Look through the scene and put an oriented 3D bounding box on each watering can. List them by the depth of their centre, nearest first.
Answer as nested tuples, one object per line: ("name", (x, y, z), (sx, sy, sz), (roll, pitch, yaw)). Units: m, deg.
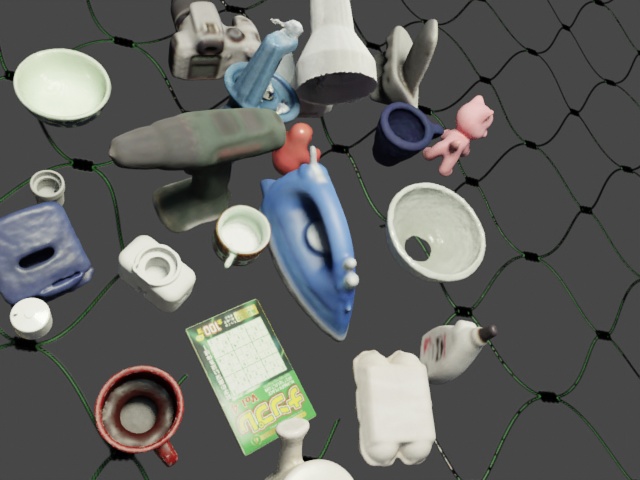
("watering can", (-0.010, 0.287, 0.625), (0.101, 0.194, 0.173), (-37, 82, -30))

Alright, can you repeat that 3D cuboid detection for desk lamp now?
("desk lamp", (-0.002, -0.279, 0.887), (0.118, 0.213, 0.203), (-2, 67, -21))

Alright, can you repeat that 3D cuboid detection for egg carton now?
("egg carton", (0.096, 0.224, 0.767), (0.107, 0.069, 0.150), (4, 65, -19))

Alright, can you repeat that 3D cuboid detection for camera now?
("camera", (-0.176, -0.340, 0.917), (0.143, 0.100, 0.136), (-10, 70, -24))

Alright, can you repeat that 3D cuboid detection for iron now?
("iron", (0.007, 0.003, 0.798), (0.119, 0.141, 0.258), (-13, 71, -25))

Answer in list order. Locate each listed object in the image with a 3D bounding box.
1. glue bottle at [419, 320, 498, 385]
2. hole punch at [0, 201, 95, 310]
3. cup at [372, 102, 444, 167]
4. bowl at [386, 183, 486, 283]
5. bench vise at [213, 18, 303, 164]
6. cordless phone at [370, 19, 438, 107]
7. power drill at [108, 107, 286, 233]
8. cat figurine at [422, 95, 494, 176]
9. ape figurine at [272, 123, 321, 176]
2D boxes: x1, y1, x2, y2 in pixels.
("glue bottle", (0.189, 0.144, 0.780), (0.037, 0.173, 0.078), (11, 62, -15))
("hole punch", (-0.339, 0.020, 0.689), (0.109, 0.091, 0.101), (-30, 78, -29))
("cup", (0.138, -0.166, 0.955), (0.118, 0.095, 0.091), (-2, 66, -21))
("bowl", (0.169, -0.001, 0.899), (0.168, 0.074, 0.167), (8, 63, -17))
("bench vise", (-0.092, -0.197, 0.810), (0.121, 0.219, 0.207), (29, 59, -5))
("cordless phone", (0.162, -0.325, 0.987), (0.094, 0.185, 0.147), (10, 63, -15))
("power drill", (-0.159, -0.093, 0.742), (0.230, 0.208, 0.075), (-24, 76, -28))
("cat figurine", (0.252, -0.189, 0.995), (0.067, 0.117, 0.128), (41, 59, 2))
("ape figurine", (-0.036, -0.145, 0.881), (0.078, 0.092, 0.076), (44, 59, 4))
